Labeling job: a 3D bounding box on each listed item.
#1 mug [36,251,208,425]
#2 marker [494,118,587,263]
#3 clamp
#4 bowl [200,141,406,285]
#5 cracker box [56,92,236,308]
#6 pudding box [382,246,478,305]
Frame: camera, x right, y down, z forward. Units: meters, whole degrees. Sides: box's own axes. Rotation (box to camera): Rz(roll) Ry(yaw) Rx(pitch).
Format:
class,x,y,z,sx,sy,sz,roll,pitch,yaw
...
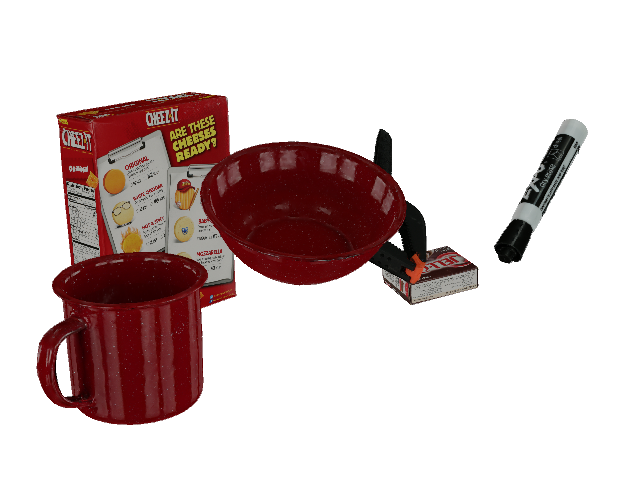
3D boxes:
class,x,y,z,sx,sy,sz,roll,pitch,yaw
mug,-0.121,0.063,0.647,0.093,0.081,0.117,13,23,34
marker,0.146,-0.033,0.707,0.020,0.121,0.020,25,-28,15
clamp,0.043,-0.036,1.178,0.164,0.210,0.036,-13,-36,-22
bowl,-0.015,-0.014,0.846,0.162,0.055,0.162,4,36,-3
cracker box,-0.168,-0.030,1.057,0.072,0.214,0.163,13,22,42
pudding box,0.158,0.049,1.536,0.113,0.039,0.090,-15,24,-18
